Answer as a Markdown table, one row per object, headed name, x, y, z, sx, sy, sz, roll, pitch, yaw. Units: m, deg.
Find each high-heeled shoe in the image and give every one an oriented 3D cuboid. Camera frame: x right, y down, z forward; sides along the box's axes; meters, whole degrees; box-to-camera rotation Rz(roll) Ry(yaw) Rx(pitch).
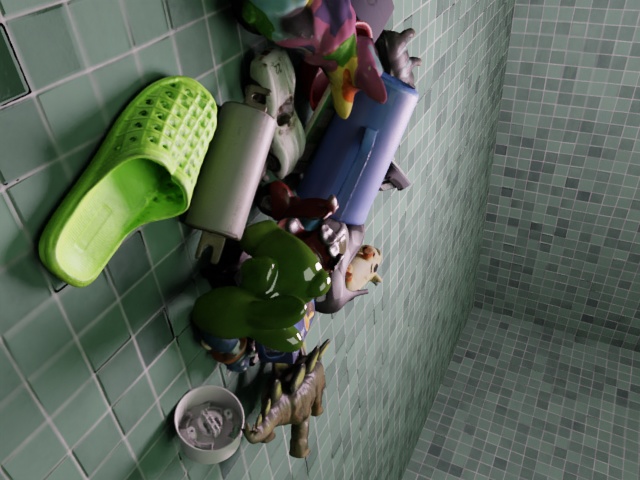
| name | x | y | z | sx | sy | sz | roll | pitch | yaw |
| --- | --- | --- | --- | --- | --- | --- | --- | --- | --- |
| high-heeled shoe | 0.018 | 0.024 | 1.083 | 0.086 | 0.145 | 0.248 | 136 | -54 | -60 |

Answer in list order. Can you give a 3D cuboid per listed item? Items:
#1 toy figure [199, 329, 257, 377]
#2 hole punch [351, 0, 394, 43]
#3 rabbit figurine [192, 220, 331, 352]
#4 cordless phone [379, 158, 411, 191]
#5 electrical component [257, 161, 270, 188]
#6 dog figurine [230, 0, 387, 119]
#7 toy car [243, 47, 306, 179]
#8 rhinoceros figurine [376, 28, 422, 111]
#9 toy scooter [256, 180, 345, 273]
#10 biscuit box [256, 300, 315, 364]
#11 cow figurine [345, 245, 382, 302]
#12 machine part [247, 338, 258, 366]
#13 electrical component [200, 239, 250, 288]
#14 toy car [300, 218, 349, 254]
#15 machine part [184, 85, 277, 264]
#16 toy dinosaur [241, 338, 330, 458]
| name | x | y | z | sx | sy | sz | roll | pitch | yaw |
| --- | --- | --- | --- | --- | --- | --- | --- | --- | --- |
| toy figure | -0.139 | 0.151 | 0.812 | 0.154 | 0.064 | 0.058 | 80 | -3 | -51 |
| hole punch | 0.062 | -0.400 | 0.908 | 0.142 | 0.092 | 0.115 | -60 | 148 | -23 |
| rabbit figurine | -0.079 | 0.081 | 0.711 | 0.170 | 0.159 | 0.121 | -34 | 145 | -33 |
| cordless phone | 0.152 | -0.213 | 1.234 | 0.146 | 0.089 | 0.184 | 23 | 63 | -65 |
| electrical component | -0.104 | -0.098 | 0.793 | 0.063 | 0.021 | 0.094 | -69 | 156 | -14 |
| dog figurine | 0.000 | -0.260 | 0.713 | 0.191 | 0.109 | 0.219 | -47 | 113 | -43 |
| toy car | -0.062 | -0.182 | 0.796 | 0.073 | 0.056 | 0.201 | -56 | 148 | -38 |
| rhinoceros figurine | 0.171 | -0.359 | 1.156 | 0.112 | 0.073 | 0.190 | -62 | 145 | -38 |
| toy scooter | -0.014 | -0.014 | 0.833 | 0.075 | 0.135 | 0.183 | -47 | 120 | -46 |
| biscuit box | -0.054 | 0.137 | 0.907 | 0.203 | 0.059 | 0.062 | -58 | 145 | -72 |
| cow figurine | 0.084 | 0.075 | 1.222 | 0.195 | 0.086 | 0.127 | -43 | 143 | -45 |
| machine part | -0.114 | 0.149 | 0.891 | 0.084 | 0.039 | 0.138 | -53 | 149 | -33 |
| electrical component | -0.119 | 0.028 | 0.799 | 0.119 | 0.048 | 0.074 | -62 | 153 | -29 |
| toy car | -0.002 | -0.003 | 0.972 | 0.162 | 0.103 | 0.109 | -51 | 146 | -46 |
| machine part | -0.117 | -0.089 | 0.705 | 0.079 | 0.079 | 0.243 | 25 | 81 | -66 |
| toy dinosaur | -0.055 | 0.277 | 0.969 | 0.471 | 0.105 | 0.198 | -42 | 139 | -76 |
